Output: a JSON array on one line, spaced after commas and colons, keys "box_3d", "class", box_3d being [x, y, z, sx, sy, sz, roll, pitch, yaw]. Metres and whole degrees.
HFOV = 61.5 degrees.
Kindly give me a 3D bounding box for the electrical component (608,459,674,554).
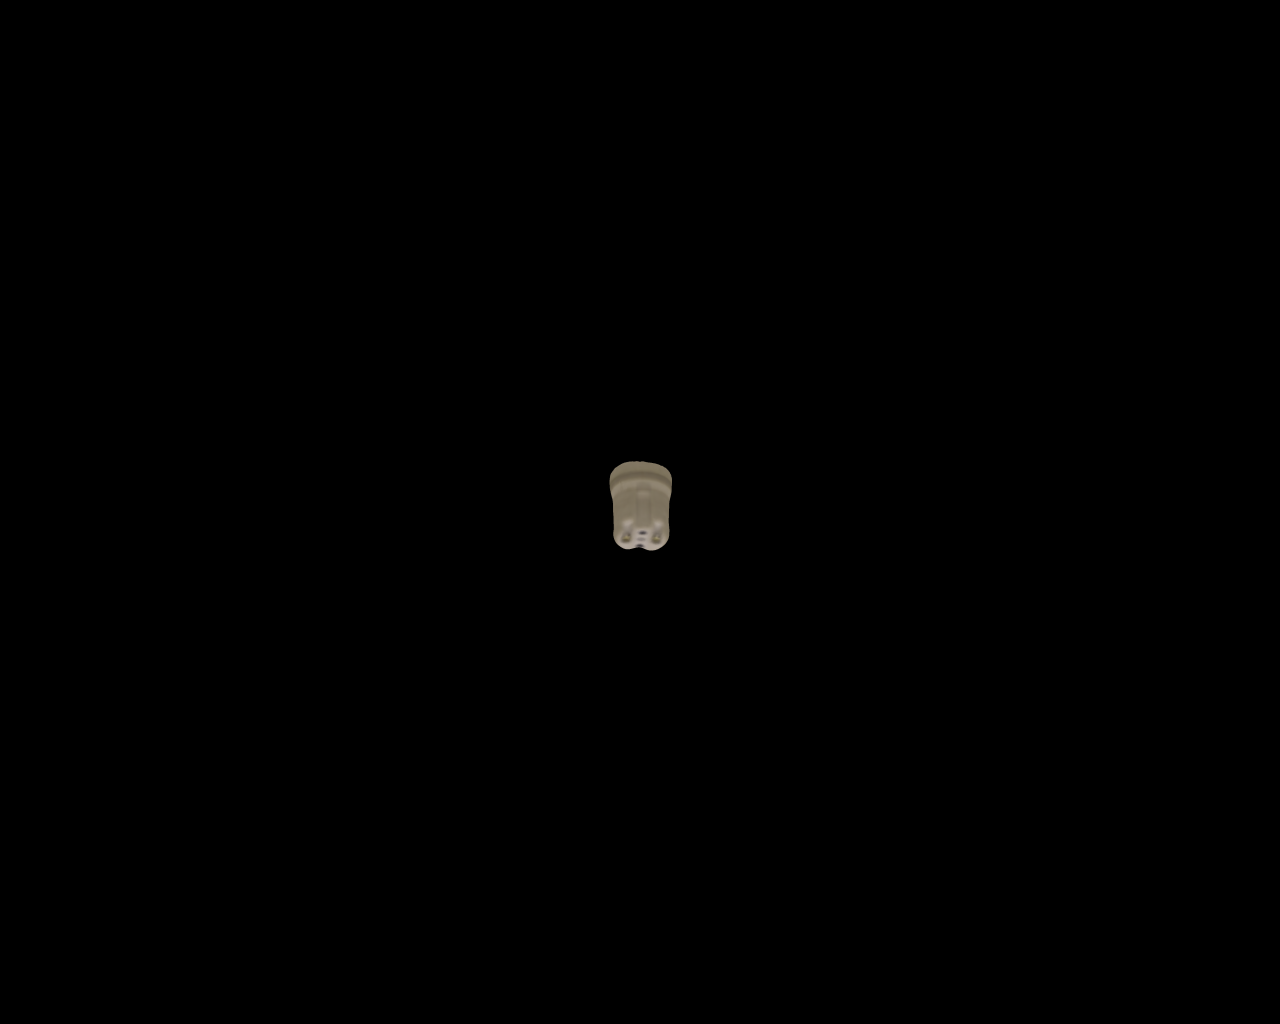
[{"box_3d": [0.001, -0.003, 0.650, 0.040, 0.046, 0.040, 0, -27, 0], "class": "electrical component"}]
